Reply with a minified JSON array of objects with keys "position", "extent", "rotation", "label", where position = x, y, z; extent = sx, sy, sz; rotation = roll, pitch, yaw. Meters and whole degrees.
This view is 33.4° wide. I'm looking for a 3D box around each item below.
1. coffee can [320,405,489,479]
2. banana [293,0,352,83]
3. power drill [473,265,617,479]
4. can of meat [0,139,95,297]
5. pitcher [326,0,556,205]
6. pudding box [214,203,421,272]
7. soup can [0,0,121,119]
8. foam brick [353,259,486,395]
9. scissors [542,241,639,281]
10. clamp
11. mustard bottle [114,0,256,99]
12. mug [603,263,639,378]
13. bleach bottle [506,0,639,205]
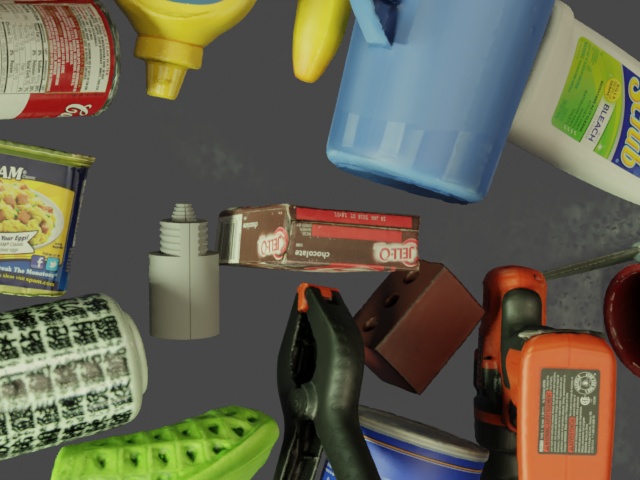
[{"position":[0.042,0.190,0.703],"extent":[0.102,0.103,0.140],"rotation":[19,86,-26],"label":"coffee can"},{"position":[-0.012,-0.203,0.681],"extent":[0.069,0.037,0.198],"rotation":[-18,101,6],"label":"banana"},{"position":[0.138,0.115,0.701],"extent":[0.057,0.187,0.184],"rotation":[-1,94,-3],"label":"power drill"},{"position":[-0.185,-0.016,0.599],"extent":[0.102,0.058,0.084],"rotation":[10,92,-27],"label":"can of meat"},{"position":[0.079,-0.153,0.676],"extent":[0.149,0.145,0.243],"rotation":[16,90,-4],"label":"pitcher"},{"position":[-0.004,0.001,0.657],"extent":[0.089,0.114,0.039],"rotation":[5,88,-27],"label":"pudding box"},{"position":[-0.169,-0.099,0.579],"extent":[0.102,0.069,0.068],"rotation":[-8,99,-41],"label":"soup can"},{"position":[0.063,0.057,0.729],"extent":[0.078,0.053,0.051],"rotation":[-49,112,-15],"label":"foam brick"},{"position":[0.265,-0.002,0.811],"extent":[0.201,0.096,0.016],"rotation":[-6,62,-28],"label":"scissors"},{"position":[-0.005,0.115,0.681],"extent":[0.039,0.120,0.171],"rotation":[20,51,-34],"label":"clamp"},{"position":[-0.078,-0.179,0.629],"extent":[0.096,0.058,0.192],"rotation":[10,96,-4],"label":"mustard bottle"},{"position":[0.285,0.056,0.806],"extent":[0.081,0.117,0.093],"rotation":[-12,94,-30],"label":"mug"},{"position":[0.234,-0.083,0.796],"extent":[0.250,0.068,0.102],"rotation":[21,90,-28],"label":"bleach bottle"}]
